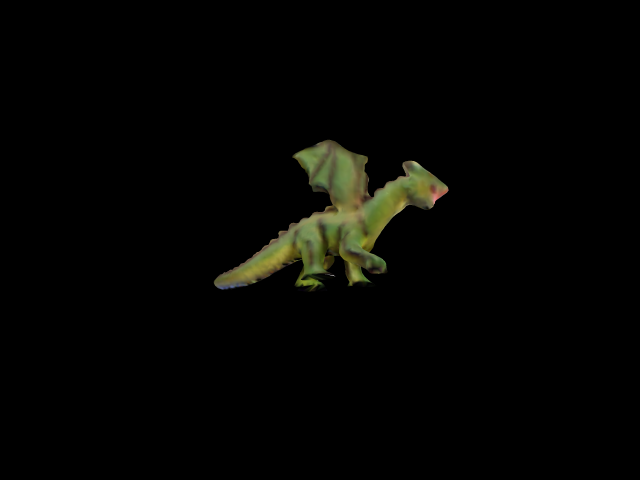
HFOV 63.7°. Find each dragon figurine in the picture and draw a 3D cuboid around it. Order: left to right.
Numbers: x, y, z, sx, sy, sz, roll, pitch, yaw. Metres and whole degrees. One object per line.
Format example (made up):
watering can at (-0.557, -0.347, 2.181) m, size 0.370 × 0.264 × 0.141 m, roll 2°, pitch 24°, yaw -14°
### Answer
dragon figurine at (0.003, -0.043, 0.850) m, size 0.409 × 0.246 × 0.121 m, roll -4°, pitch -15°, yaw 18°
